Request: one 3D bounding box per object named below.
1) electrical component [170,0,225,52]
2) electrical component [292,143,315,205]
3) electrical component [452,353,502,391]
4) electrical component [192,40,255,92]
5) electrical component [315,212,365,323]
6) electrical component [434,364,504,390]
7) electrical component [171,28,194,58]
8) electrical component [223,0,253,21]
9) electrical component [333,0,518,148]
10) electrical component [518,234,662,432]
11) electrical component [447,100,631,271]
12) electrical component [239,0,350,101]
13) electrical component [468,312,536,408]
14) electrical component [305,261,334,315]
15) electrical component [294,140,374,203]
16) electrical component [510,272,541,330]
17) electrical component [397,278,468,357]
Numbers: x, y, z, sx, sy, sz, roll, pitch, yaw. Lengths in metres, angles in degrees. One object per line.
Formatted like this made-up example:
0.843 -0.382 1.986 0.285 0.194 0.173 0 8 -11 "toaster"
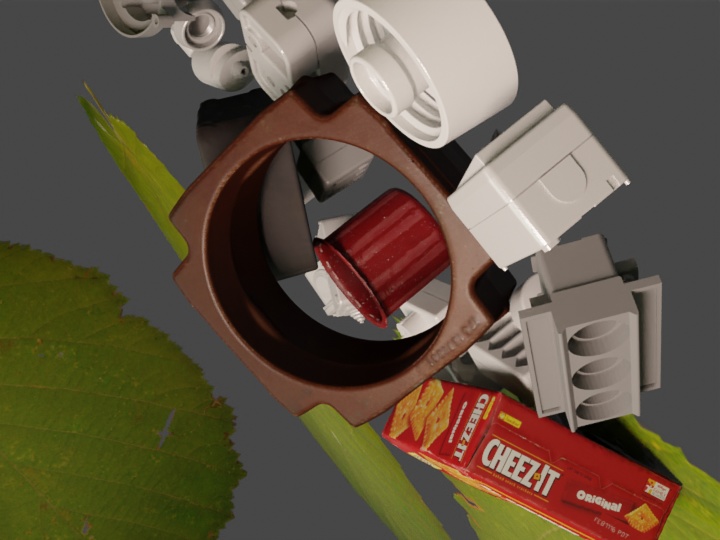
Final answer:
-0.152 -0.229 0.970 0.055 0.048 0.066 51 170 38 "electrical component"
-0.096 -0.110 1.080 0.108 0.056 0.109 54 167 -14 "electrical component"
0.110 0.095 0.964 0.043 0.043 0.062 38 163 47 "electrical component"
-0.120 -0.186 0.983 0.043 0.043 0.081 58 166 -29 "electrical component"
0.000 0.000 0.981 0.061 0.061 0.096 111 146 -76 "electrical component"
0.079 0.096 1.002 0.083 0.076 0.047 57 166 -24 "electrical component"
-0.151 -0.215 1.031 0.061 0.035 0.035 49 168 -2 "electrical component"
-0.081 -0.219 0.736 0.065 0.047 0.077 52 168 -5 "electrical component"
0.029 -0.118 0.601 0.108 0.060 0.108 48 167 15 "electrical component"
0.136 0.038 0.644 0.121 0.079 0.063 69 -172 -53 "electrical component"
0.091 -0.045 0.589 0.061 0.062 0.096 51 168 0 "electrical component"
-0.040 -0.156 0.744 0.053 0.059 0.095 48 167 17 "electrical component"
0.133 0.080 0.829 0.083 0.047 0.075 32 157 57 "electrical component"
-0.010 0.005 1.053 0.051 0.080 0.080 55 168 5 "electrical component"
-0.032 -0.105 0.889 0.076 0.047 0.065 56 168 4 "electrical component"
0.122 0.026 0.732 0.040 0.040 0.078 50 168 7 "electrical component"
0.058 0.050 0.944 0.047 0.076 0.083 56 167 -22 "electrical component"
